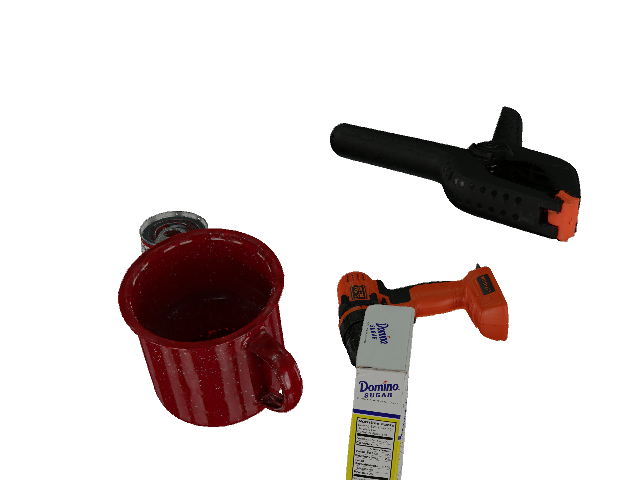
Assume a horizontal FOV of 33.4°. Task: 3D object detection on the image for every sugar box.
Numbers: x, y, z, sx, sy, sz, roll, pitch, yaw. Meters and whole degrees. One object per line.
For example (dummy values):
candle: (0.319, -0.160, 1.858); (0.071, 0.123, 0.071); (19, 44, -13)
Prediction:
sugar box: (0.046, 0.149, 0.863); (0.048, 0.176, 0.093); (4, 28, 7)

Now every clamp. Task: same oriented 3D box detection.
clamp: (0.108, -0.052, 0.761); (0.164, 0.036, 0.210); (-6, 25, -15)

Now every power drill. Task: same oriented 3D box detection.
power drill: (0.113, 0.085, 1.207); (0.187, 0.057, 0.184); (-4, 27, -2)

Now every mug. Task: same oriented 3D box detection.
mug: (-0.054, 0.058, 0.614); (0.117, 0.081, 0.093); (29, 53, 31)

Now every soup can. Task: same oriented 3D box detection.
soup can: (-0.145, 0.031, 1.081); (0.068, 0.102, 0.068); (0, 32, 0)
